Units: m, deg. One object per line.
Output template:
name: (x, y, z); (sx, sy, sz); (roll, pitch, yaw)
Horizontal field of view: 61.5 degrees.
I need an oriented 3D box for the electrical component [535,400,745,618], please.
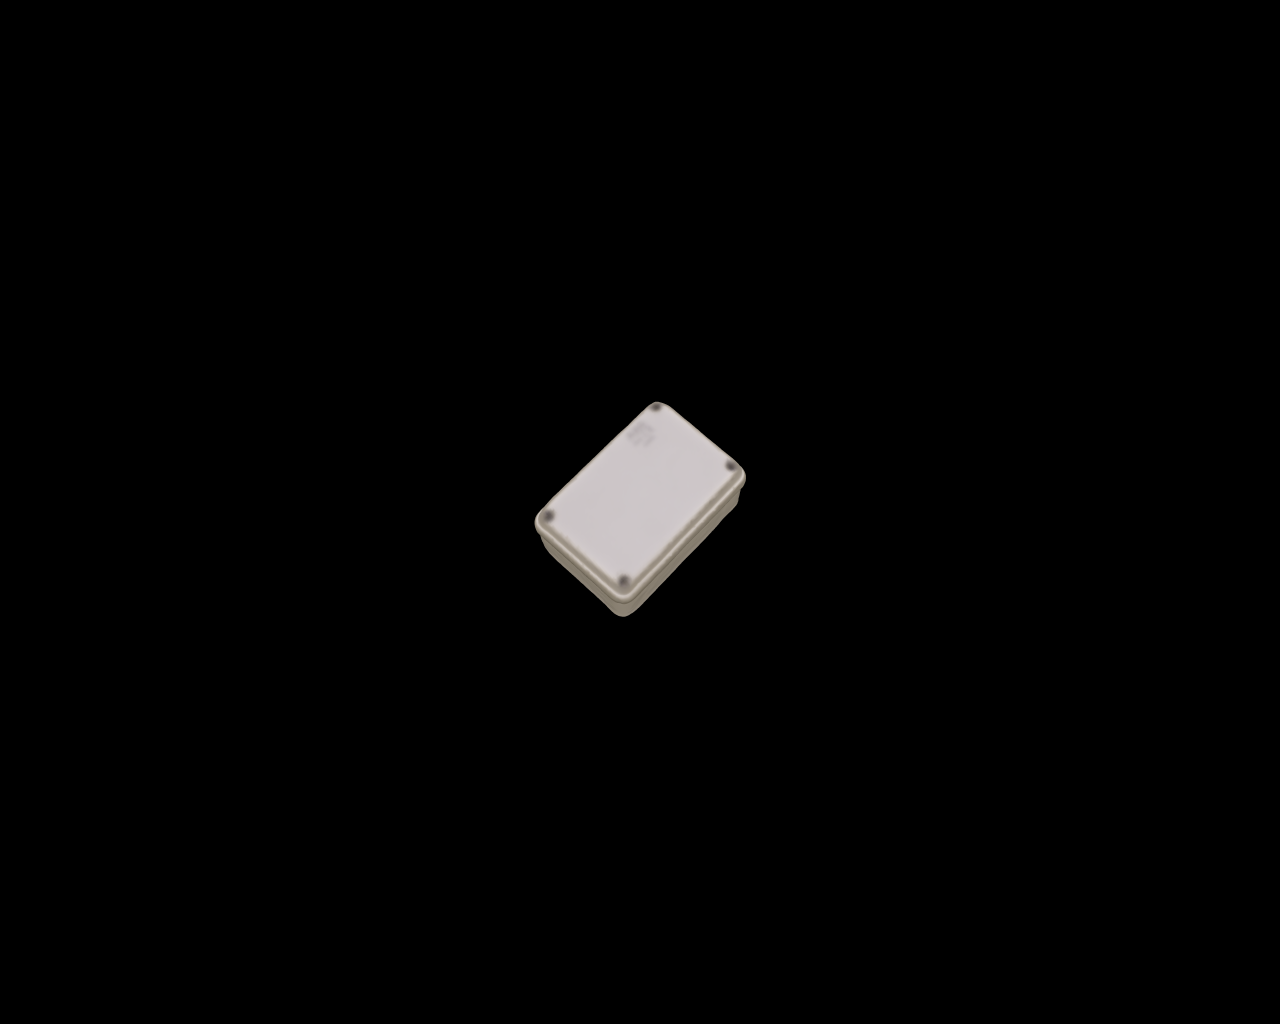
electrical component: (0.001, -0.003, 0.650); (0.078, 0.113, 0.057); (41, -15, 14)
